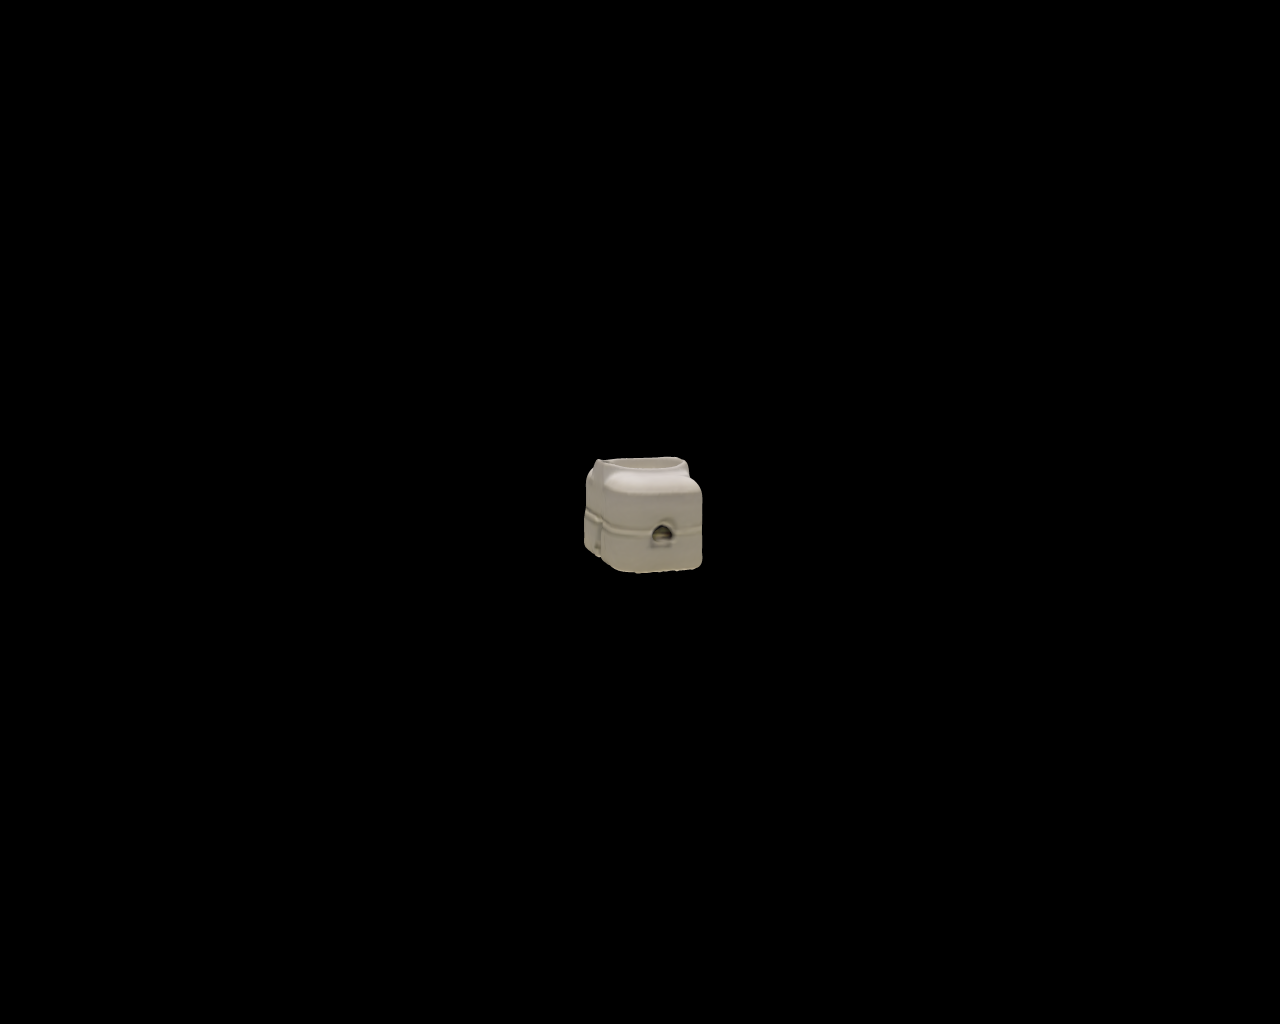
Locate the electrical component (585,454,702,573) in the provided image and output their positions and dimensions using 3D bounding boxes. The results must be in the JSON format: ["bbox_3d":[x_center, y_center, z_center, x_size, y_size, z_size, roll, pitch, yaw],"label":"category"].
[{"bbox_3d":[0.001,-0.003,0.650,0.054,0.059,0.095,-3,10,-15],"label":"electrical component"}]
